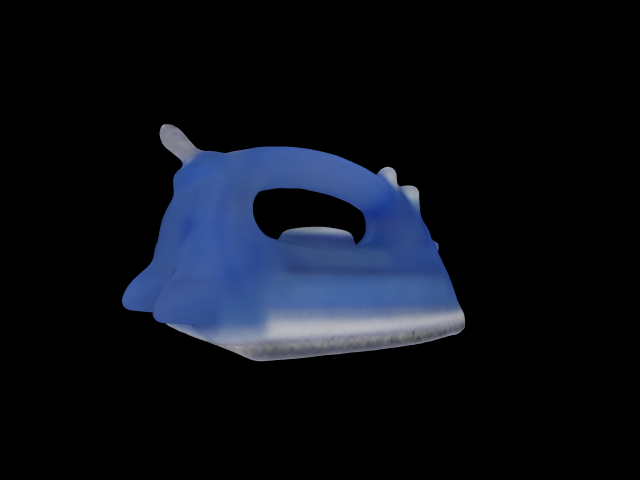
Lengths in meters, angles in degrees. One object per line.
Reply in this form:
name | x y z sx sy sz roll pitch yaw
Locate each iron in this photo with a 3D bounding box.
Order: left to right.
iron | 0.004 0.001 0.400 0.259 0.141 0.118 0 0 -32
